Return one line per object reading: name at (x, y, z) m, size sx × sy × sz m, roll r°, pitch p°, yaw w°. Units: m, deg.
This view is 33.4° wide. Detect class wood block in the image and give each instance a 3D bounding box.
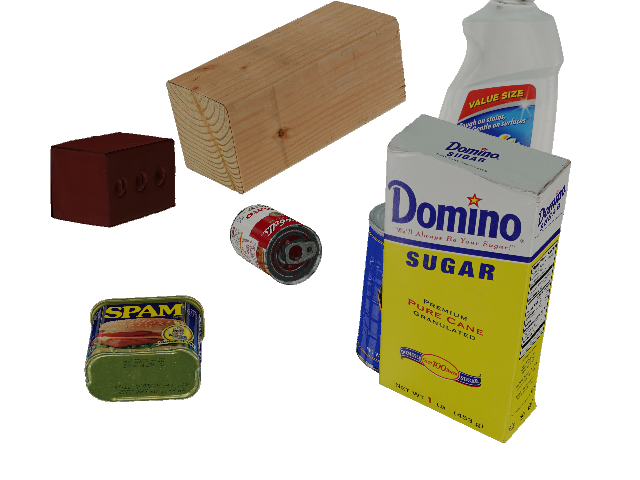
wood block at (-0.026, -0.137, 0.986) m, size 0.205 × 0.091 × 0.090 m, roll -32°, pitch 40°, yaw -30°

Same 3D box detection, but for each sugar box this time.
sugar box at (0.082, 0.024, 0.607) m, size 0.093 × 0.176 × 0.048 m, roll 22°, pitch 43°, yaw 29°

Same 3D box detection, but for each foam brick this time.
foam brick at (-0.146, -0.045, 0.757) m, size 0.051 × 0.053 × 0.078 m, roll 11°, pitch 18°, yaw 27°

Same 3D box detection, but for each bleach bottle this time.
bleach bottle at (0.126, -0.078, 0.819) m, size 0.103 × 0.251 × 0.068 m, roll 10°, pitch 23°, yaw 15°

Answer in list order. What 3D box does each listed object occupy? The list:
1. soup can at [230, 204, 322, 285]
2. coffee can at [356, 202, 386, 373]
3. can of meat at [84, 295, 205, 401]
soup can at (-0.051, 0.003, 1.187) m, size 0.068 × 0.068 × 0.102 m, roll 0°, pitch 15°, yaw -28°
coffee can at (0.090, 0.045, 0.994) m, size 0.103 × 0.140 × 0.103 m, roll 4°, pitch 23°, yaw -2°
can of meat at (-0.152, 0.094, 0.927) m, size 0.102 × 0.057 × 0.084 m, roll -2°, pitch 28°, yaw -4°
